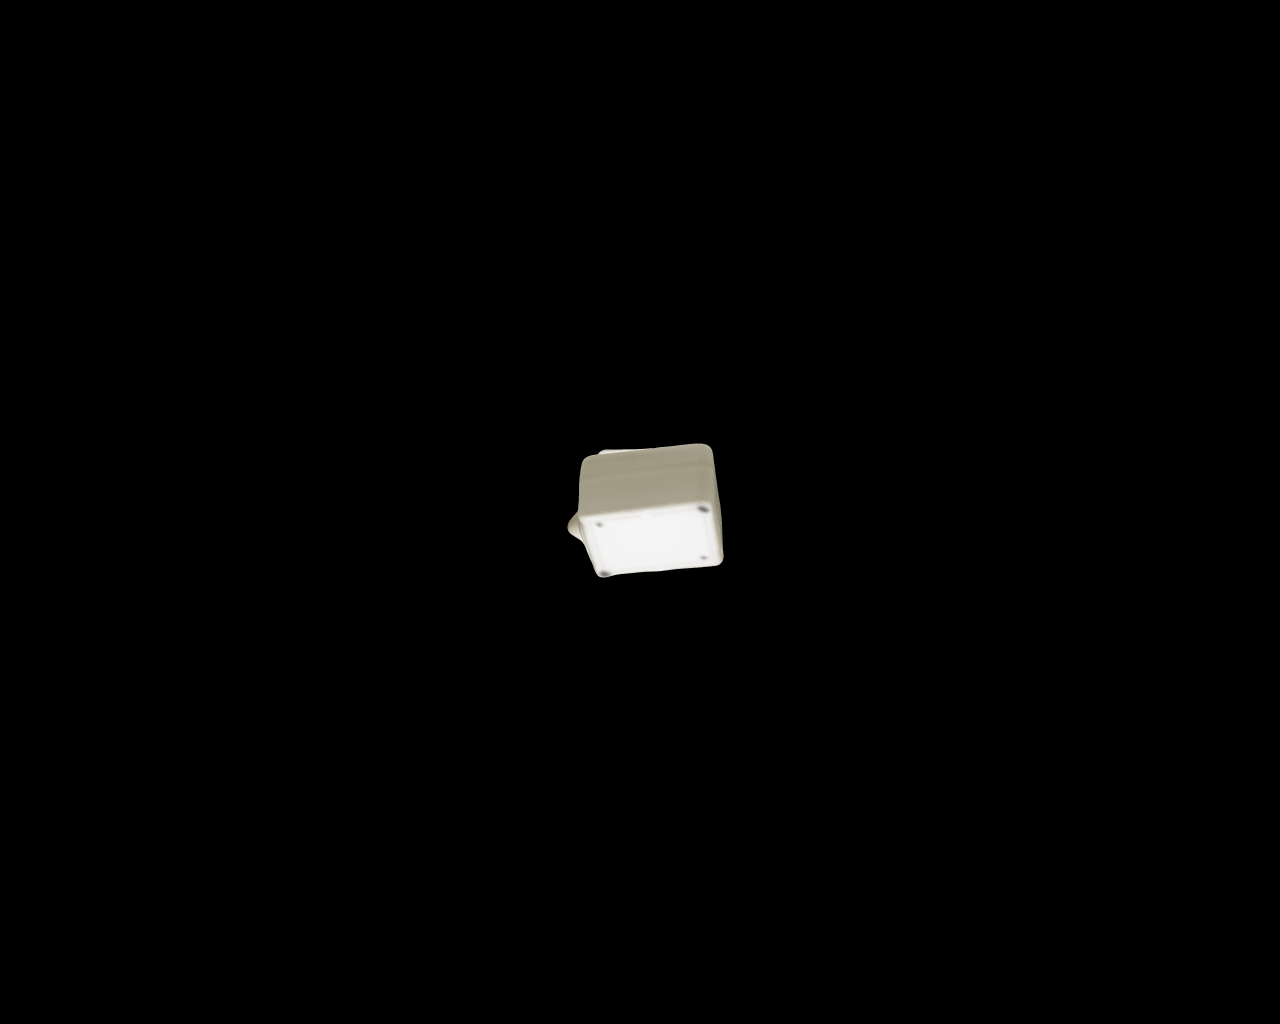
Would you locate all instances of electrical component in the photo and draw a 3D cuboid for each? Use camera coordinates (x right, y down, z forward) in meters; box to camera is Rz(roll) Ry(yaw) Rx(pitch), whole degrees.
[{"bbox_3d":[0.001,-0.003,0.650,0.096,0.061,0.061,-6,-43,7],"label":"electrical component"}]
